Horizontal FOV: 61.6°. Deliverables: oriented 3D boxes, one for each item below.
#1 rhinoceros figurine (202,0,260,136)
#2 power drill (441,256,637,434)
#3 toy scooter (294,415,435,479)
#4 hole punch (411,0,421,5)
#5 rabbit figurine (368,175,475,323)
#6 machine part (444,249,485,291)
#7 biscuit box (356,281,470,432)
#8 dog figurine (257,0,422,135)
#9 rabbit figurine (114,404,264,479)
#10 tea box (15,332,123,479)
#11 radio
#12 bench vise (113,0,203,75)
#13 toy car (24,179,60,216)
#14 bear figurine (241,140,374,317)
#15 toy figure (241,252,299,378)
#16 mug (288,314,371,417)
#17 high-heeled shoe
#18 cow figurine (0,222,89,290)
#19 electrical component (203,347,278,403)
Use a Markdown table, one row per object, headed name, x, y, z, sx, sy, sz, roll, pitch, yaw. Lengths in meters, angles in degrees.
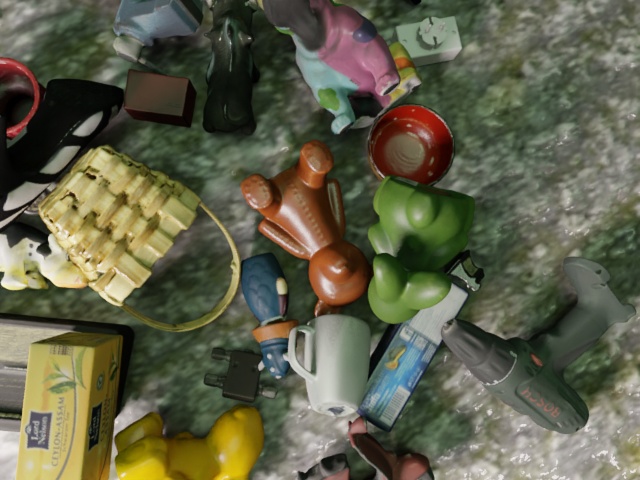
| name | x | y | z | sx | sy | sz | roll | pitch | yaw |
| --- | --- | --- | --- | --- | --- | --- | --- | --- | --- |
| rhinoceros figurine | -0.116 | -0.223 | 0.677 | 0.073 | 0.112 | 0.190 | 1 | 79 | 0 |
| power drill | 0.286 | 0.119 | 0.676 | 0.232 | 0.086 | 0.207 | 46 | 76 | -13 |
| toy scooter | 0.038 | 0.285 | 0.649 | 0.184 | 0.075 | 0.135 | -27 | 107 | 2 |
| hole punch | 0.122 | -0.388 | 0.703 | 0.092 | 0.142 | 0.116 | -41 | 78 | 19 |
| rabbit figurine | 0.109 | 0.025 | 0.614 | 0.121 | 0.159 | 0.170 | 14 | 104 | 1 |
| machine part | 0.157 | 0.009 | 0.701 | 0.139 | 0.084 | 0.039 | 43 | 117 | 9 |
| biscuit box | 0.110 | 0.138 | 0.688 | 0.059 | 0.063 | 0.202 | 32 | 85 | -2 |
| dog figurine | 0.015 | -0.250 | 0.656 | 0.108 | 0.191 | 0.219 | -34 | 90 | 32 |
| rabbit figurine | -0.140 | 0.269 | 0.639 | 0.173 | 0.122 | 0.162 | -24 | 90 | -24 |
| tea box | -0.264 | 0.188 | 0.572 | 0.068 | 0.098 | 0.169 | 6 | 88 | -4 |
| radio | -0.355 | 0.159 | 0.649 | 0.230 | 0.073 | 0.131 | 6 | 85 | -3 |
| bench vise | -0.255 | -0.332 | 0.680 | 0.241 | 0.129 | 0.223 | 12 | 94 | 18 |
| toy car | -0.402 | -0.069 | 0.642 | 0.202 | 0.073 | 0.056 | 12 | 88 | -22 |
| bear figurine | -0.001 | -0.002 | 0.661 | 0.120 | 0.132 | 0.196 | -28 | 82 | -6 |
| toy figure | -0.060 | 0.094 | 0.678 | 0.058 | 0.064 | 0.154 | -11 | 82 | -26 |
| mug | 0.012 | 0.149 | 0.643 | 0.109 | 0.081 | 0.107 | 26 | 48 | -31 |
| high-heeled shoe | -0.311 | -0.102 | 0.634 | 0.086 | 0.249 | 0.145 | 25 | 118 | 5 |
| cow figurine | -0.365 | 0.014 | 0.666 | 0.167 | 0.068 | 0.098 | 5 | 79 | -4 |
| electrical component | -0.097 | 0.170 | 0.681 | 0.094 | 0.021 | 0.063 | 13 | 57 | -1 |
